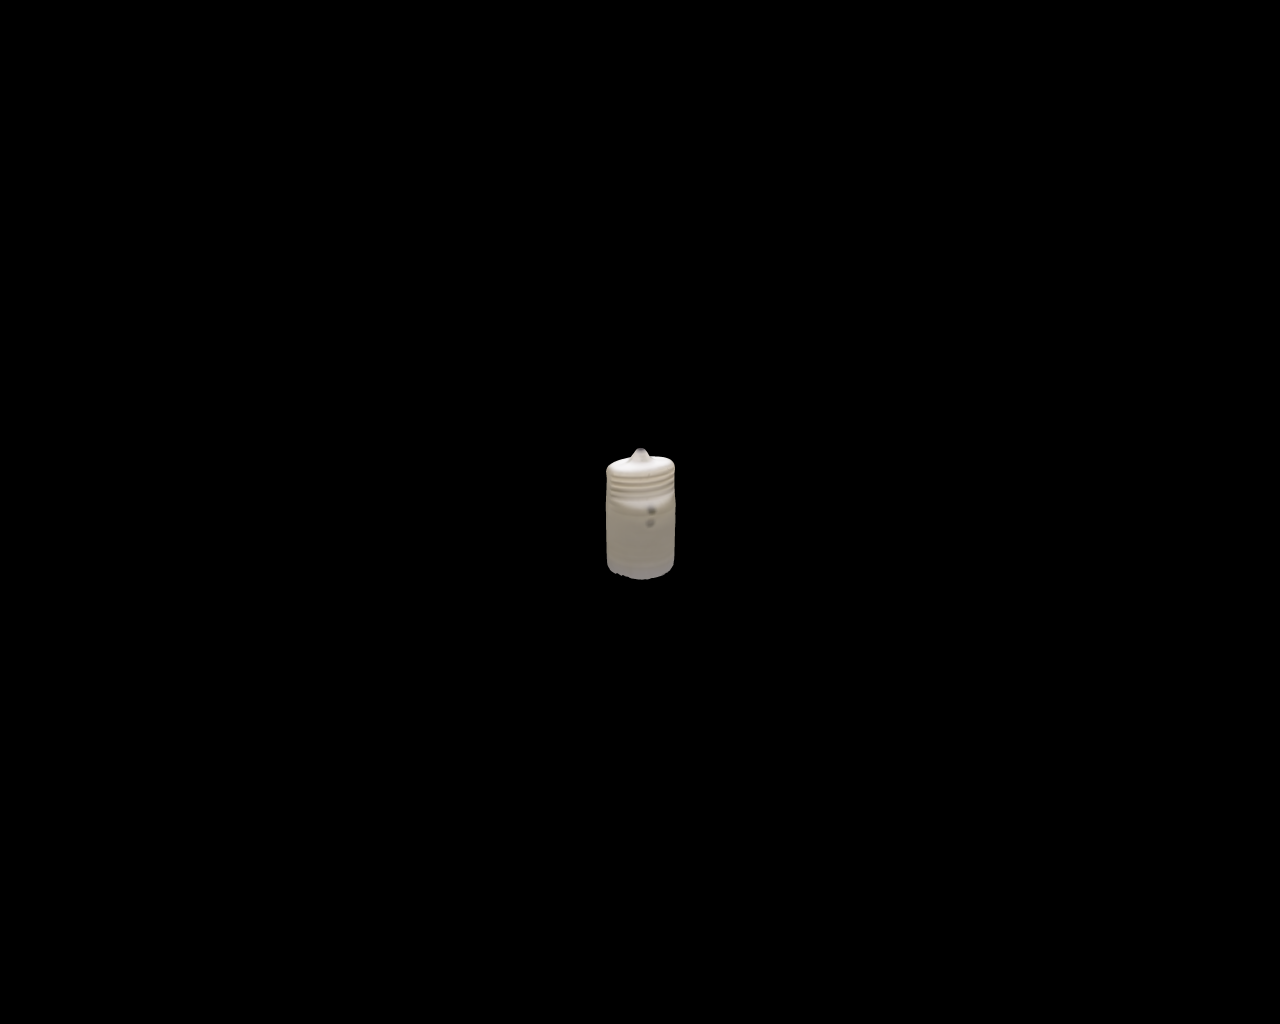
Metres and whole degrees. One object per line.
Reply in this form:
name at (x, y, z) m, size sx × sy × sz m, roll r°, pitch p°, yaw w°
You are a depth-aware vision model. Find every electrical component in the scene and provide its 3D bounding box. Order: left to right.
electrical component at (0.001, -0.003, 0.650) m, size 0.043 × 0.080 × 0.043 m, roll 0°, pitch 25°, yaw 0°
